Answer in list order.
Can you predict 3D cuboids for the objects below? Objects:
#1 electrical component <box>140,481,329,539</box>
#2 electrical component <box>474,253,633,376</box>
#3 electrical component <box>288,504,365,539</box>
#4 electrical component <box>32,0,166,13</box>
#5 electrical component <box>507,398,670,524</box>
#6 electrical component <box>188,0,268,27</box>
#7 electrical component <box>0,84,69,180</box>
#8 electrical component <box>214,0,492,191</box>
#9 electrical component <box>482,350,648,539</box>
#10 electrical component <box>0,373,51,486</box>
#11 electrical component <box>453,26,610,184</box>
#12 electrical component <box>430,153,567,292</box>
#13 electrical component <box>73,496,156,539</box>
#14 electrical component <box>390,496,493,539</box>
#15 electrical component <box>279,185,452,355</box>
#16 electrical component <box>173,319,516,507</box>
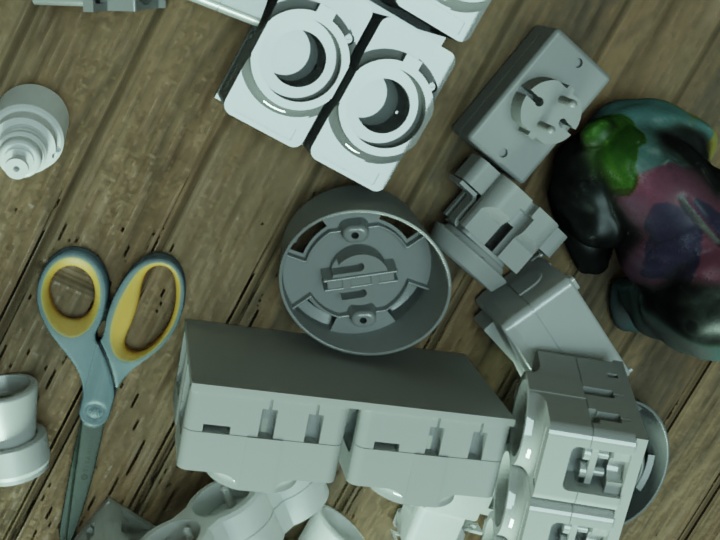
[{"bbox_3d":[-0.072,0.170,0.665,0.138,0.052,0.073,-37,115,-39],"label":"electrical component"},{"bbox_3d":[0.124,0.049,0.691,0.061,0.061,0.096,-36,110,1],"label":"electrical component"},{"bbox_3d":[-0.029,0.190,0.712,0.045,0.045,0.055,39,96,-19],"label":"electrical component"},{"bbox_3d":[-0.141,-0.199,0.563,0.063,0.078,0.121,4,107,10],"label":"electrical component"},{"bbox_3d":[0.157,0.125,0.732,0.099,0.064,0.099,-5,102,-23],"label":"electrical component"},{"bbox_3d":[-0.069,-0.187,0.588,0.056,0.050,0.089,18,102,-16],"label":"electrical component"},{"bbox_3d":[-0.183,-0.072,0.589,0.040,0.078,0.040,-4,121,-7],"label":"electrical component"},{"bbox_3d":[0.009,-0.151,0.610,0.105,0.060,0.186,27,100,-17],"label":"electrical component"},{"bbox_3d":[0.115,0.135,0.640,0.062,0.089,0.150,9,114,0],"label":"electrical component"},{"bbox_3d":[-0.212,0.096,0.647,0.045,0.045,0.055,-8,108,-9],"label":"electrical component"},{"bbox_3d":[0.107,-0.096,0.637,0.047,0.075,0.083,38,96,-19],"label":"electrical component"},{"bbox_3d":[0.080,-0.025,0.663,0.078,0.058,0.057,40,93,-19],"label":"electrical component"},{"bbox_3d":[-0.129,0.231,0.695,0.150,0.061,0.089,38,96,-19],"label":"electrical component"},{"bbox_3d":[0.054,0.157,0.720,0.081,0.042,0.063,17,104,-15],"label":"electrical component"},{"bbox_3d":[0.000,0.000,0.647,0.099,0.064,0.099,-4,118,-7],"label":"electrical component"},{"bbox_3d":[-0.016,0.087,0.651,0.186,0.105,0.060,8,105,-13],"label":"electrical component"}]
